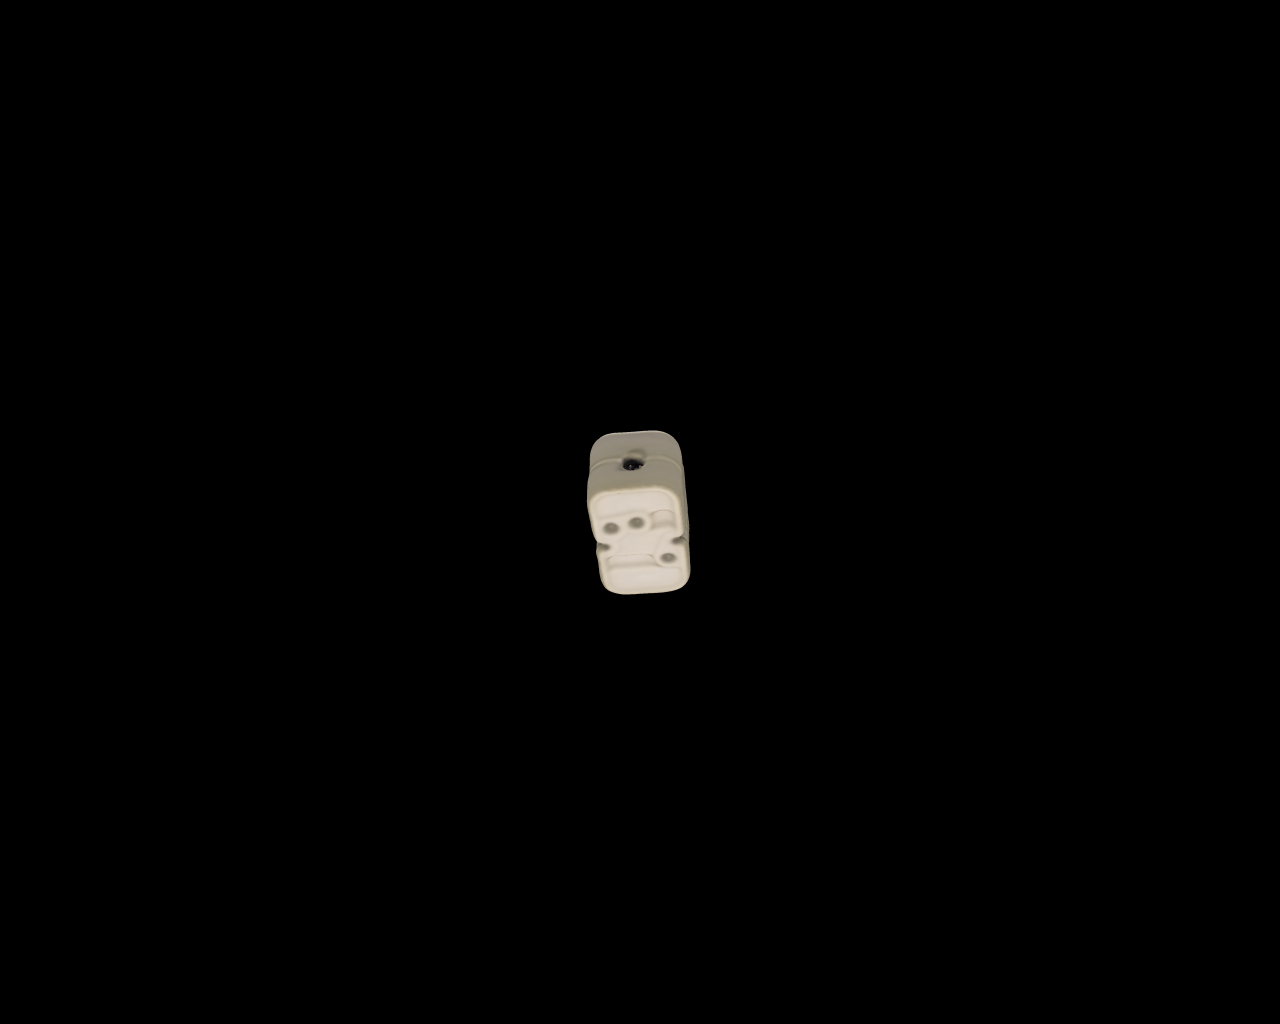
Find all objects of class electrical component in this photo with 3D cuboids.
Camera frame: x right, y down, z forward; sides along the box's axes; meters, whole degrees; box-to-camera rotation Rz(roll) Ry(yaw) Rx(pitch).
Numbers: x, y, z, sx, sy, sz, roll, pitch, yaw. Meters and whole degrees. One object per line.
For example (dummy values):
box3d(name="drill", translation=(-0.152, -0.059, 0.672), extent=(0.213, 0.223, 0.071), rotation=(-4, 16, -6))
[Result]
box3d(name="electrical component", translation=(0.001, -0.003, 0.650), extent=(0.054, 0.059, 0.095), rotation=(-4, -43, 4))
